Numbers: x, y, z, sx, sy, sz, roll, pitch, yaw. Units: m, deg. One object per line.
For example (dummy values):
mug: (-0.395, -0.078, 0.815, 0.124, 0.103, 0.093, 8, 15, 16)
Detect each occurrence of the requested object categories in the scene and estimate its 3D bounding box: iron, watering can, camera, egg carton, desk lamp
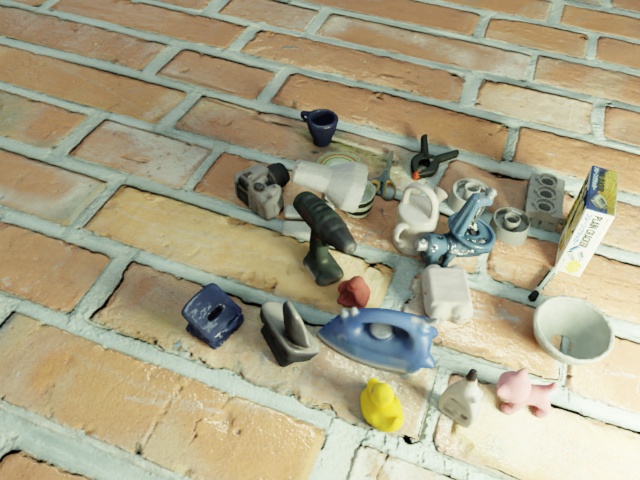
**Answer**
iron: (0.120, 0.184, 1.186, 0.258, 0.141, 0.118, 9, 49, 6)
watering can: (0.237, -0.065, 1.373, 0.100, 0.194, 0.173, 18, 51, 14)
camera: (-0.137, -0.147, 1.495, 0.137, 0.101, 0.142, -34, 58, -27)
egg carton: (0.285, 0.121, 1.295, 0.107, 0.069, 0.150, 0, 49, -1)
desk lamp: (0.008, -0.103, 1.386, 0.203, 0.214, 0.118, 4, 49, 2)

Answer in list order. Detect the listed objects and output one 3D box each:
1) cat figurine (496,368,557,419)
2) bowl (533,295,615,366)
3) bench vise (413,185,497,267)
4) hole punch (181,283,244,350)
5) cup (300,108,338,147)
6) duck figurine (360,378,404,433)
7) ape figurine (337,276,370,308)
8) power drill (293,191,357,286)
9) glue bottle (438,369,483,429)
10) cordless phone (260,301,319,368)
cat figurine: (0.397, 0.292, 1.117, 0.128, 0.118, 0.067, 2, 49, 0)
bowl: (0.531, 0.204, 1.225, 0.167, 0.075, 0.167, 1, 49, -1)
bench vise: (0.327, -0.018, 1.317, 0.208, 0.220, 0.121, -29, 55, -24)
hole punch: (-0.227, 0.161, 1.230, 0.101, 0.091, 0.109, 29, 54, 22)
cup: (-0.006, -0.321, 1.655, 0.117, 0.095, 0.092, 23, 52, 18)
duck figurine: (0.122, 0.314, 1.110, 0.078, 0.086, 0.104, -23, 53, -20)
ape figurine: (0.079, 0.112, 1.281, 0.076, 0.092, 0.077, -17, 51, -15)
power drill: (0.012, 0.005, 1.296, 0.076, 0.208, 0.229, -23, 53, -20)
glue bottle: (0.273, 0.290, 1.078, 0.078, 0.173, 0.037, 33, 56, 25)
cordless phone: (-0.067, 0.161, 1.172, 0.094, 0.185, 0.147, -26, 54, -22)
